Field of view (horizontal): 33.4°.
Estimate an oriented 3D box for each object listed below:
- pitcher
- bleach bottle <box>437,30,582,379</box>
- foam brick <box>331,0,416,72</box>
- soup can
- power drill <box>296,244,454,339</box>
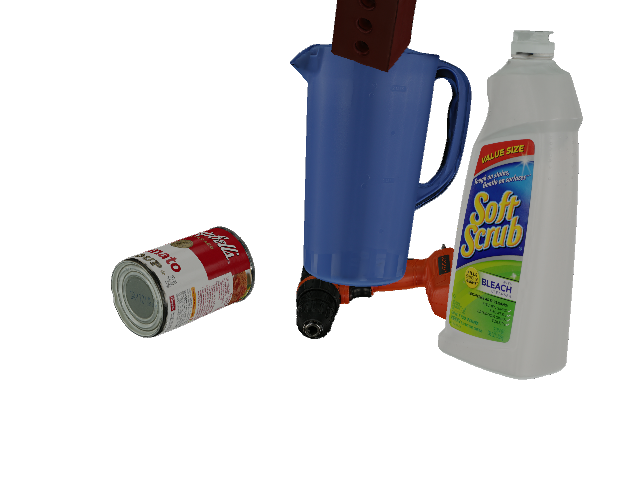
[{"bbox_3d":[0.055,-0.080,1.096,0.149,0.243,0.144,12,14,32],"label":"pitcher"},{"bbox_3d":[0.144,-0.030,0.799,0.067,0.251,0.103,-8,16,-36],"label":"bleach bottle"},{"bbox_3d":[0.045,-0.184,0.853,0.053,0.078,0.051,21,49,14],"label":"foam brick"},{"bbox_3d":[-0.114,0.034,0.882,0.069,0.068,0.102,0,15,43],"label":"soup can"},{"bbox_3d":[0.066,0.057,1.240,0.187,0.057,0.184,1,28,5],"label":"power drill"}]
